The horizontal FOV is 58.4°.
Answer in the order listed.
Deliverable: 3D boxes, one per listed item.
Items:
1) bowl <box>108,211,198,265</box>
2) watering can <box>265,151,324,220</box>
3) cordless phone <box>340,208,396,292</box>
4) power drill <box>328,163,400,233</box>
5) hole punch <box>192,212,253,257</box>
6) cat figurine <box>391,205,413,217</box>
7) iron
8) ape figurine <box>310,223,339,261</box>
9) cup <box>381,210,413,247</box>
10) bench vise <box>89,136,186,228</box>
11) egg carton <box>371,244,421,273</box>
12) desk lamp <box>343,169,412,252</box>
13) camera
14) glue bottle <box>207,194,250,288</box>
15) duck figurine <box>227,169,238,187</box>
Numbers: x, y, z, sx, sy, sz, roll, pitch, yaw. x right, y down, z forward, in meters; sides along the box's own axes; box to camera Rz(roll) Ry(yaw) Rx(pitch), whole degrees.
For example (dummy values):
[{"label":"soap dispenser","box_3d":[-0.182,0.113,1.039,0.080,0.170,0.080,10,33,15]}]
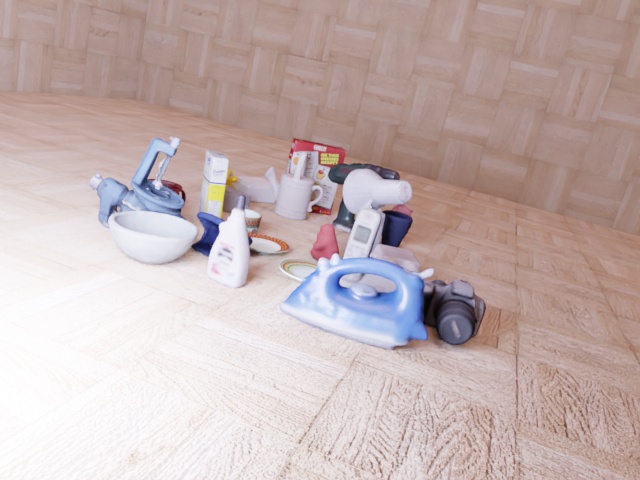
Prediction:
[{"label":"bowl","box_3d":[-0.321,0.002,1.098,0.167,0.075,0.167,12,15,-3]},{"label":"watering can","box_3d":[-0.075,-0.166,1.673,0.173,0.194,0.100,9,16,-16]},{"label":"cordless phone","box_3d":[0.108,0.040,1.118,0.147,0.185,0.094,20,17,23]},{"label":"power drill","box_3d":[0.114,-0.126,1.663,0.228,0.208,0.076,24,19,33]},{"label":"hole punch","box_3d":[-0.205,-0.012,1.215,0.108,0.091,0.101,23,18,31]},{"label":"cat figurine","box_3d":[0.217,-0.068,1.715,0.128,0.118,0.067,10,16,-10]},{"label":"iron","box_3d":[0.068,0.089,0.992,0.258,0.141,0.118,13,15,0]},{"label":"ape figurine","box_3d":[0.012,0.005,1.336,0.075,0.092,0.078,24,19,35]},{"label":"cup","box_3d":[0.207,-0.031,1.621,0.091,0.095,0.118,13,15,1]},{"label":"bench vise","box_3d":[-0.378,-0.121,1.213,0.208,0.220,0.121,7,16,-20]},{"label":"egg carton","box_3d":[0.171,0.061,1.312,0.107,0.069,0.150,12,15,-6]},{"label":"desk lamp","box_3d":[0.148,-0.065,1.467,0.118,0.213,0.202,-2,21,-43]},{"label":"camera","box_3d":[0.238,0.130,1.067,0.143,0.101,0.137,15,16,8]},{"label":"glue bottle","box_3d":[-0.161,-0.002,1.061,0.078,0.173,0.037,18,16,19]},{"label":"duck figurine","box_3d":[-0.296,-0.176,1.730,0.105,0.086,0.077,9,16,-13]}]
